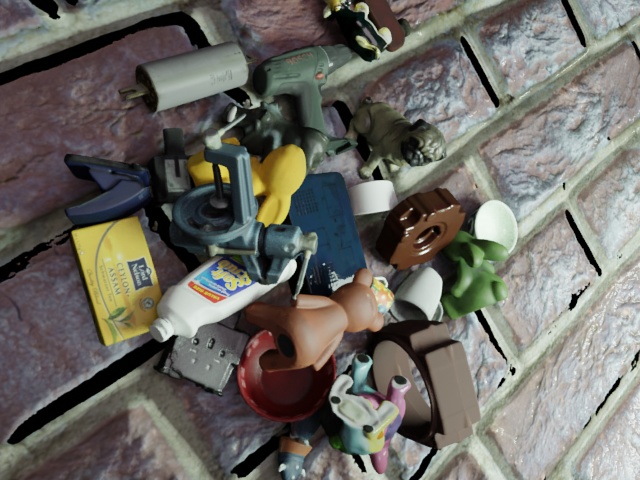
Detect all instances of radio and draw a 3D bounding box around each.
[{"bbox_3d":[-0.002,-0.003,0.954,0.131,0.073,0.229,-16,92,-30],"label":"radio"}]

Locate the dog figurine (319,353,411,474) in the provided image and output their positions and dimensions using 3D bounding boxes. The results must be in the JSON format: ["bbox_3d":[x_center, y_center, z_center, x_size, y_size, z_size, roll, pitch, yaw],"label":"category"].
[{"bbox_3d":[0.070,0.310,0.870,0.191,0.109,0.219,-41,144,-48],"label":"dog figurine"}]

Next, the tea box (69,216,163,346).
[{"bbox_3d":[-0.295,0.059,0.789,0.098,0.068,0.169,-19,91,-29],"label":"tea box"}]

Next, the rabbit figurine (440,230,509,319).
[{"bbox_3d":[0.294,0.055,1.074,0.121,0.159,0.170,-18,76,-19],"label":"rabbit figurine"}]

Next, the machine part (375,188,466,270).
[{"bbox_3d":[0.190,-0.017,1.008,0.179,0.179,0.056,-16,53,-29],"label":"machine part"}]

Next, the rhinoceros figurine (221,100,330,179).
[{"bbox_3d":[-0.079,-0.174,0.906,0.190,0.112,0.073,22,35,13],"label":"rhinoceros figurine"}]

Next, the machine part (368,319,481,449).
[{"bbox_3d":[0.172,0.245,0.935,0.087,0.201,0.201,-13,89,-26],"label":"machine part"}]

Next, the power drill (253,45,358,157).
[{"bbox_3d":[0.000,-0.257,0.988,0.232,0.086,0.207,-19,96,-37],"label":"power drill"}]

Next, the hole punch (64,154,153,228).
[{"bbox_3d":[-0.303,-0.064,0.772,0.116,0.142,0.092,4,79,-14],"label":"hole punch"}]

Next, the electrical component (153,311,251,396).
[{"bbox_3d":[-0.180,0.162,0.842,0.115,0.058,0.134,29,70,-24],"label":"electrical component"}]

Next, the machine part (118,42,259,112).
[{"bbox_3d":[-0.207,-0.268,0.879,0.243,0.079,0.079,-26,95,-29],"label":"machine part"}]

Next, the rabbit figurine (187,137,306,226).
[{"bbox_3d":[-0.101,-0.090,0.849,0.173,0.122,0.162,-14,99,11],"label":"rabbit figurine"}]

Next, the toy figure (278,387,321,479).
[{"bbox_3d":[-0.031,0.323,0.898,0.064,0.058,0.154,27,75,-10],"label":"toy figure"}]

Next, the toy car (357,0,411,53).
[{"bbox_3d":[0.108,-0.477,1.094,0.089,0.053,0.202,-39,105,-17],"label":"toy car"}]

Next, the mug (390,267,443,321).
[{"bbox_3d":[0.202,0.112,1.042,0.109,0.081,0.107,41,57,-11],"label":"mug"}]

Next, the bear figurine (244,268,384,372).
[{"bbox_3d":[0.000,0.123,0.852,0.196,0.132,0.120,-27,103,-44],"label":"bear figurine"}]

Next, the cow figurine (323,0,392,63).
[{"bbox_3d":[0.060,-0.415,1.029,0.167,0.068,0.098,43,33,-13],"label":"cow figurine"}]

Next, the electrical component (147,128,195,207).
[{"bbox_3d":[-0.235,-0.114,0.858,0.075,0.048,0.119,-9,86,-30],"label":"electrical component"}]

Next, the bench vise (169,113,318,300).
[{"bbox_3d":[-0.112,-0.042,0.743,0.224,0.240,0.129,15,45,16],"label":"bench vise"}]

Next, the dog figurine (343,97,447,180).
[{"bbox_3d":[0.146,-0.207,0.996,0.121,0.191,0.172,-29,95,-29],"label":"dog figurine"}]
